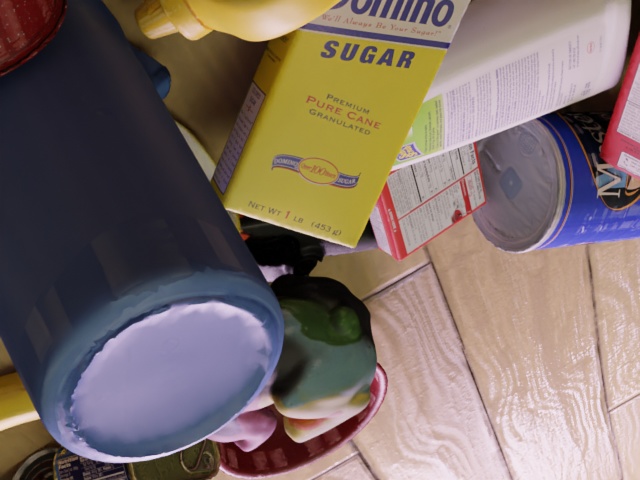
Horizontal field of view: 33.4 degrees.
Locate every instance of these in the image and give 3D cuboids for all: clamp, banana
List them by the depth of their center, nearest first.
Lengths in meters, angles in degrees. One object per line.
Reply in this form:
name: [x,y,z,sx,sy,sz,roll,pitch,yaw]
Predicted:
clamp: [-0.005,0.001,0.778,0.120,0.039,0.171,-41,147,12]
banana: [-0.193,0.119,0.785,0.197,0.037,0.070,-11,144,-17]

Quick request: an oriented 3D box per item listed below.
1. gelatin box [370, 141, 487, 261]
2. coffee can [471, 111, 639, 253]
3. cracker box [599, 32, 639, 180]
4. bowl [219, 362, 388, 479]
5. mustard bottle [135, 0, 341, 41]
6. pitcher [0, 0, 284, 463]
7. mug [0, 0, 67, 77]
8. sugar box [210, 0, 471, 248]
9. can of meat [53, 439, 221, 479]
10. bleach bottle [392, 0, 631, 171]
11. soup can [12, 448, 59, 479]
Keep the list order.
gelatin box: [0.074,-0.039,0.765,0.089,0.030,0.073,-33,128,-19]
coffee can: [0.196,-0.047,0.807,0.140,0.103,0.103,-5,137,-31]
cracker box: [0.269,-0.159,0.703,0.164,0.072,0.214,-44,153,-34]
bowl: [-0.026,0.132,0.903,0.162,0.055,0.162,-19,142,-16]
mustard bottle: [-0.011,-0.153,0.536,0.192,0.096,0.058,-25,146,17]
pitcher: [-0.124,-0.013,0.505,0.149,0.243,0.144,-42,139,6]
mug: [-0.181,-0.122,0.471,0.117,0.093,0.081,-22,138,-7]
sugar box: [0.012,-0.090,0.621,0.093,0.048,0.176,16,110,-24]
can of meat: [-0.141,0.169,0.819,0.084,0.057,0.101,-21,168,30]
bleach bottle: [0.075,-0.100,0.695,0.250,0.068,0.102,-23,143,-7]
soup can: [-0.198,0.218,0.875,0.068,0.068,0.102,-33,144,3]
